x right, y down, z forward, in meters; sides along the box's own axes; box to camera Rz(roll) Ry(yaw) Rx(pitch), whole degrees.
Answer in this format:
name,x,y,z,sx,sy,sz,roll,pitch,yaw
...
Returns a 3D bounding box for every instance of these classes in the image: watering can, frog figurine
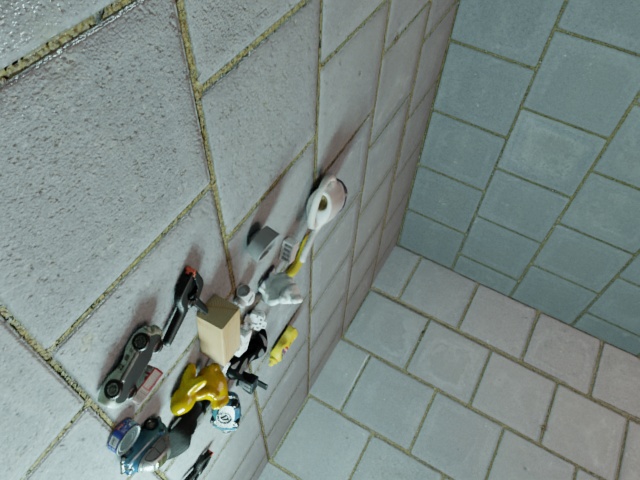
name,x,y,z,sx,sy,sz,roll,pitch,yaw
watering can,0.006,-0.096,1.908,0.228,0.104,0.341,-39,149,-58
frog figurine,-0.127,0.180,1.792,0.140,0.160,0.120,-42,154,-54
